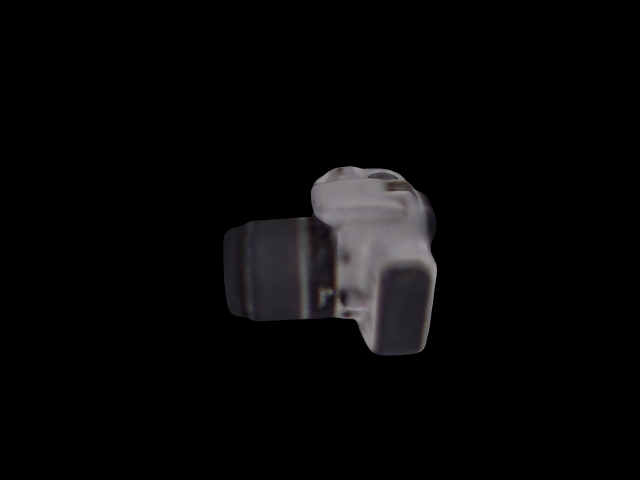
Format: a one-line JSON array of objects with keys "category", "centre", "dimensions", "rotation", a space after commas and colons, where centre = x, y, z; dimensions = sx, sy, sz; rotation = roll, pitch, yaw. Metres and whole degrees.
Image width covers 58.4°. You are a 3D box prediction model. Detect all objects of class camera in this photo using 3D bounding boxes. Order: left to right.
[{"category": "camera", "centre": [0.004, 0.001, 0.400], "dimensions": [0.137, 0.101, 0.143], "rotation": [-3, 32, -4]}]
